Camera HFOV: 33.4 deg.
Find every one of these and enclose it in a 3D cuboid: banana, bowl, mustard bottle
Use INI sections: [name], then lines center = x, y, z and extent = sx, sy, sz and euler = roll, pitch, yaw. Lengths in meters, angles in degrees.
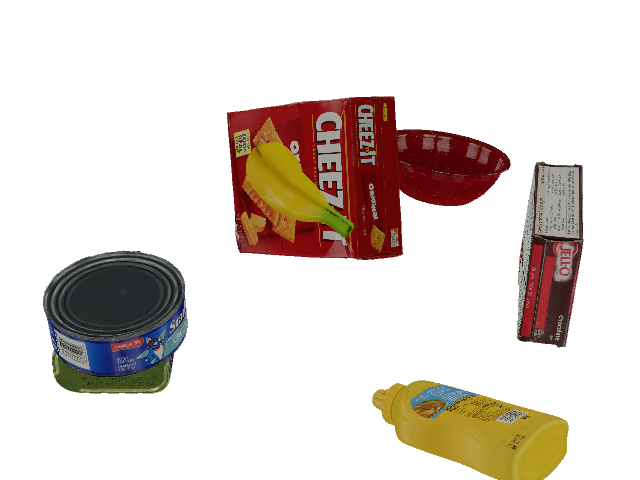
[banana]
center = -0.029, -0.046, 0.830
extent = 0.069, 0.037, 0.198
euler = 43, 5, -20
[bowl]
center = 0.143, -0.083, 1.284
extent = 0.162, 0.055, 0.162
euler = 7, 23, -3
[mustard bottle]
center = 0.128, 0.173, 1.008
extent = 0.192, 0.058, 0.096
euler = 13, 20, 40

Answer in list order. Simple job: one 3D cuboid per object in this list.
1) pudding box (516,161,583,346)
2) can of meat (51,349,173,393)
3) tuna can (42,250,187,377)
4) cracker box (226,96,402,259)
[pudding box]
center = 0.166, 0.007, 0.769
extent = 0.039, 0.090, 0.113
euler = 7, 33, 7
[can of meat]
center = -0.173, 0.085, 0.909
extent = 0.102, 0.057, 0.084
euler = 0, 30, -2
[tuna can]
center = -0.125, 0.045, 0.657
extent = 0.086, 0.034, 0.086
euler = -1, 36, 0
[cracker box]
center = -0.012, -0.065, 1.144
extent = 0.071, 0.164, 0.214
euler = -8, 6, -38
